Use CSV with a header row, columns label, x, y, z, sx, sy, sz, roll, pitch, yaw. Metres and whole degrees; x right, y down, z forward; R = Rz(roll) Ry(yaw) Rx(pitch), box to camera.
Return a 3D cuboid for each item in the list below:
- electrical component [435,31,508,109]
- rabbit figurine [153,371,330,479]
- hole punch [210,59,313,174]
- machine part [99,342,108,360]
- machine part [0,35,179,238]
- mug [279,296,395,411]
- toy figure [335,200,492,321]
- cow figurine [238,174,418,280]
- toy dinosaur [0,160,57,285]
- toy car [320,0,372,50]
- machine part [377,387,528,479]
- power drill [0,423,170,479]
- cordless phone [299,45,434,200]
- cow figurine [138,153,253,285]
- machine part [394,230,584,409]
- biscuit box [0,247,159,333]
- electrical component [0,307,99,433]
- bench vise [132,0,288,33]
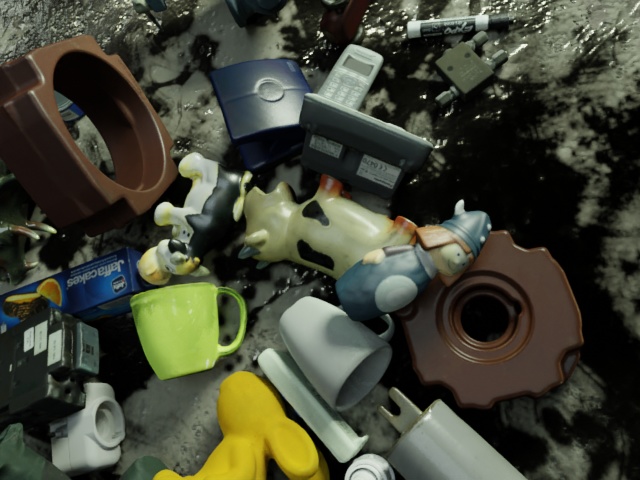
label,x,y,z,sx,sy,sz,roll,pitch,yaw
electrical component,0.163,-0.194,0.615,0.094,0.021,0.063,-38,67,6
rabbit figurine,-0.075,0.216,0.531,0.163,0.121,0.173,1,56,16
hole punch,-0.063,-0.158,0.646,0.116,0.092,0.142,-25,65,6
machine part,-0.331,0.164,0.668,0.139,0.039,0.084,-32,62,9
machine part,-0.269,-0.120,0.623,0.087,0.201,0.201,-23,24,18
mug,0.016,0.100,0.552,0.107,0.080,0.109,36,71,30
toy figure,0.090,0.024,0.494,0.154,0.064,0.058,-29,58,11
cow figurine,-0.001,-0.002,0.584,0.195,0.085,0.127,30,84,19
toy dinosaur,-0.474,-0.142,0.766,0.192,0.131,0.405,-12,66,2
toy car,0.055,-0.331,0.654,0.053,0.089,0.202,22,83,24
machine part,0.144,0.227,0.472,0.243,0.079,0.079,41,90,23
power drill,-0.278,0.300,0.543,0.207,0.086,0.232,41,85,-12
cordless phone,0.063,-0.148,0.608,0.147,0.088,0.184,22,51,2
cow figurine,-0.142,-0.014,0.635,0.098,0.068,0.167,21,82,27
machine part,0.160,0.077,0.521,0.180,0.056,0.179,-5,74,16
biscuit box,-0.302,0.072,0.672,0.203,0.059,0.063,-20,69,12
electrical component,-0.314,0.146,0.605,0.134,0.058,0.115,-24,56,12
bench vise,-0.138,-0.366,0.713,0.241,0.128,0.223,-18,70,6
